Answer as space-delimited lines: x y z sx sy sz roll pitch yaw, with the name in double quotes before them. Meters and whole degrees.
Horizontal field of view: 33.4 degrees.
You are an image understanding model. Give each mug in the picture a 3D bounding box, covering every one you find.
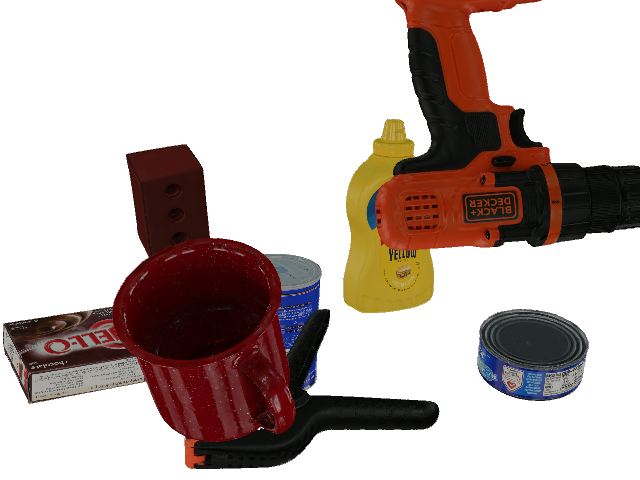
"mug" -0.054 0.065 0.597 0.093 0.081 0.117 -37 51 -25

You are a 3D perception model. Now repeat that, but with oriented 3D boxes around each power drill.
"power drill" 0.121 -0.089 0.670 0.184 0.187 0.057 -5 -2 -7

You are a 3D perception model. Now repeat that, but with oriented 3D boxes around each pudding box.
"pudding box" -0.227 0.104 0.988 0.113 0.039 0.090 -10 29 -27

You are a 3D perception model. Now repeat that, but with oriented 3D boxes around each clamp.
"clamp" -0.016 0.141 0.894 0.209 0.036 0.165 -27 44 -36

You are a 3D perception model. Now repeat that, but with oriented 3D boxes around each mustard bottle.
"mustard bottle" 0.072 -0.026 1.079 0.096 0.192 0.058 -7 17 -27

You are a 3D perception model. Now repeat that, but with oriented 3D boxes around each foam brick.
"foam brick" -0.123 -0.031 0.871 0.053 0.078 0.051 -14 32 -16

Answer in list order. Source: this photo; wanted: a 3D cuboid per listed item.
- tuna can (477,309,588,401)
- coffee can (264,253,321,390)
"tuna can" 0.169 0.091 0.856 0.086 0.034 0.086 1 28 -1
"coffee can" -0.052 0.098 1.265 0.103 0.140 0.103 2 20 -1
